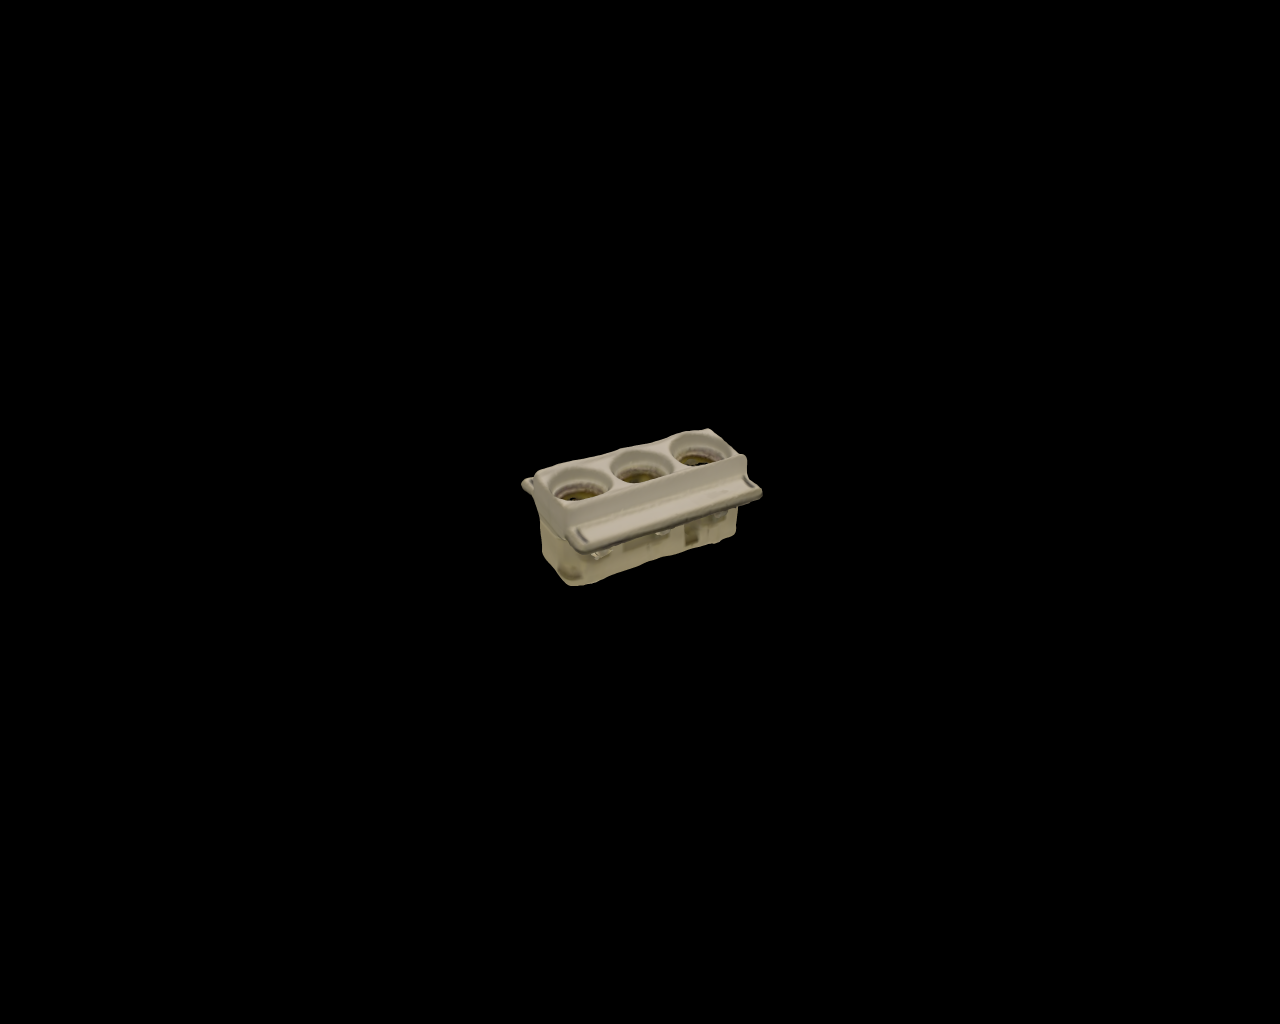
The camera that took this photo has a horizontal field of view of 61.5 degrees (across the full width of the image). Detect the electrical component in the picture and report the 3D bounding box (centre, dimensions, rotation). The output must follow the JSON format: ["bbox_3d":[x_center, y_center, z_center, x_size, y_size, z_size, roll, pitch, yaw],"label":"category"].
[{"bbox_3d":[0.001,-0.003,0.650,0.121,0.063,0.079,-17,36,-24],"label":"electrical component"}]
